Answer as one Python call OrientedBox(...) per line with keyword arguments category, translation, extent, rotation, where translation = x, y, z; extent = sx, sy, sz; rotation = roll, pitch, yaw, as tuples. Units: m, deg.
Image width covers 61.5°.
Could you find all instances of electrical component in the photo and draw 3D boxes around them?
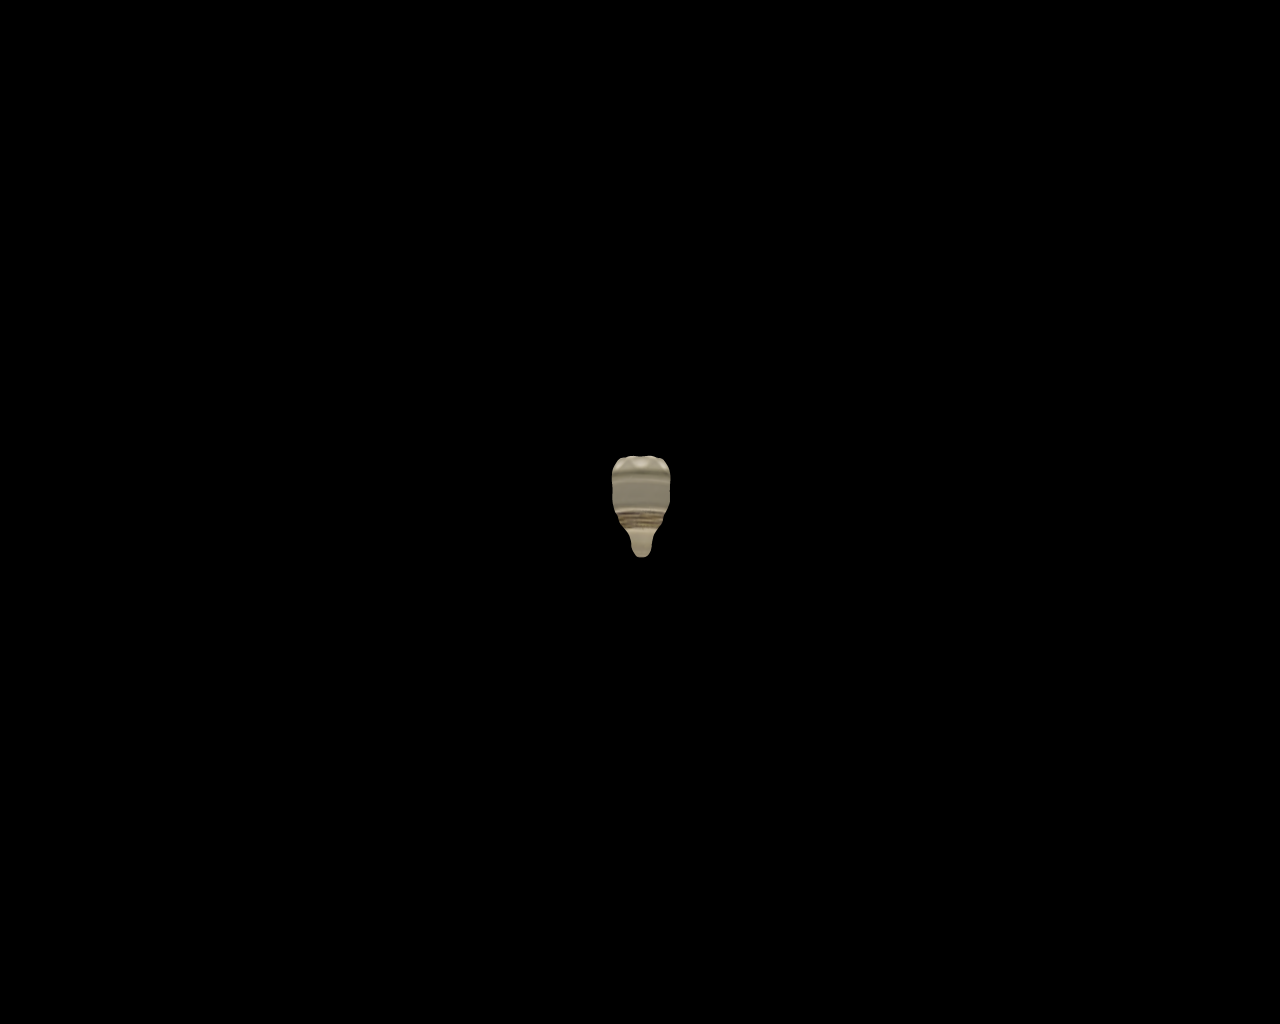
OrientedBox(category="electrical component", translation=(0.001, -0.003, 0.650), extent=(0.035, 0.061, 0.035), rotation=(0, -4, 0))
